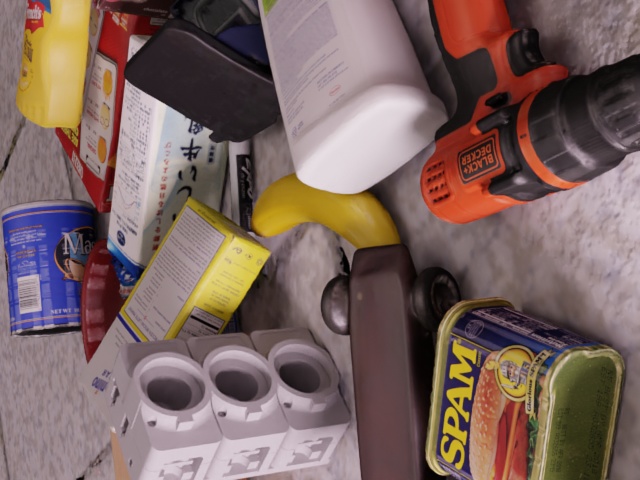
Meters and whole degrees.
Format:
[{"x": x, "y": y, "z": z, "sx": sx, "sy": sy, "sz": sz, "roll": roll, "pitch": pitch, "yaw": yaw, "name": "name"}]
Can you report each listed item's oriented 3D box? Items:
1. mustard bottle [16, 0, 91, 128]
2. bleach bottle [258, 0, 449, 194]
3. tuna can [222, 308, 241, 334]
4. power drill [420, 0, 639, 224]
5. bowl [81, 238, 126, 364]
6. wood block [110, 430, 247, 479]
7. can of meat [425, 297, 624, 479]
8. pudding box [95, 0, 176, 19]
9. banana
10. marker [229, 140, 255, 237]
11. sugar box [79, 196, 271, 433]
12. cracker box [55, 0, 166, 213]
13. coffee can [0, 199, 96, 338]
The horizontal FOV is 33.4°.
[{"x": -0.242, "y": -0.207, "z": 0.985, "sx": 0.096, "sy": 0.058, "sz": 0.192, "roll": 46, "pitch": 131, "yaw": 52, "name": "mustard bottle"}, {"x": 0.004, "y": -0.160, "z": 0.710, "sx": 0.103, "sy": 0.067, "sz": 0.251, "roll": -38, "pitch": 54, "yaw": 38, "name": "bleach bottle"}, {"x": -0.102, "y": 0.078, "z": 0.931, "sx": 0.086, "sy": 0.033, "sz": 0.086, "roll": 5, "pitch": 96, "yaw": 59, "name": "tuna can"}, {"x": 0.102, "y": -0.114, "z": 0.551, "sx": 0.185, "sy": 0.057, "sz": 0.187, "roll": -26, "pitch": 70, "yaw": 57, "name": "power drill"}, {"x": -0.184, "y": 0.078, "z": 1.046, "sx": 0.162, "sy": 0.055, "sz": 0.162, "roll": 5, "pitch": 96, "yaw": 59, "name": "bowl"}, {"x": -0.116, "y": 0.228, "z": 0.908, "sx": 0.091, "sy": 0.090, "sz": 0.206, "roll": -26, "pitch": 70, "yaw": 57, "name": "wood block"}, {"x": 0.106, "y": 0.090, "z": 0.559, "sx": 0.084, "sy": 0.057, "sz": 0.102, "roll": 22, "pitch": 111, "yaw": 54, "name": "can of meat"}, {"x": -0.140, "y": -0.232, "z": 0.899, "sx": 0.039, "sy": 0.113, "sz": 0.090, "roll": -40, "pitch": 58, "yaw": 45, "name": "pudding box"}, {"x": -0.001, "y": -0.016, "z": 0.750, "sx": 0.198, "sy": 0.037, "sz": 0.070, "roll": 24, "pitch": 110, "yaw": 57, "name": "banana"}, {"x": -0.065, "y": -0.051, "z": 0.875, "sx": 0.020, "sy": 0.020, "sz": 0.121, "roll": -7, "pitch": 86, "yaw": 59, "name": "marker"}, {"x": -0.116, "y": 0.061, "z": 0.834, "sx": 0.176, "sy": 0.048, "sz": 0.093, "roll": -60, "pitch": 34, "yaw": 4, "name": "sugar box"}, {"x": -0.189, "y": -0.158, "z": 1.029, "sx": 0.164, "sy": 0.072, "sz": 0.214, "roll": 52, "pitch": 135, "yaw": 45, "name": "cracker box"}, {"x": -0.299, "y": 0.033, "z": 1.192, "sx": 0.103, "sy": 0.102, "sz": 0.140, "roll": -21, "pitch": 74, "yaw": 58, "name": "coffee can"}]
